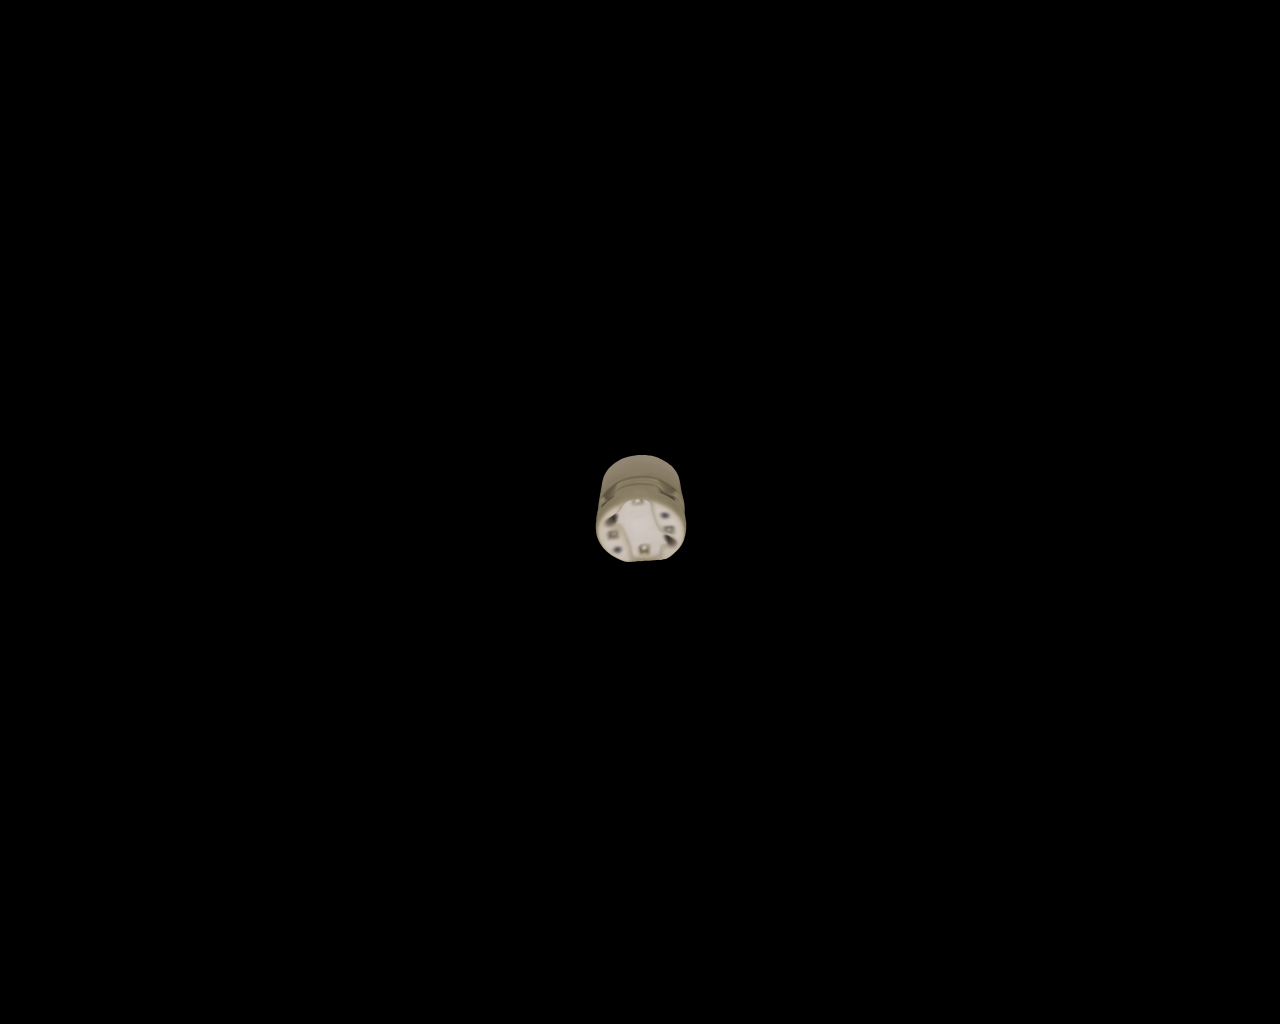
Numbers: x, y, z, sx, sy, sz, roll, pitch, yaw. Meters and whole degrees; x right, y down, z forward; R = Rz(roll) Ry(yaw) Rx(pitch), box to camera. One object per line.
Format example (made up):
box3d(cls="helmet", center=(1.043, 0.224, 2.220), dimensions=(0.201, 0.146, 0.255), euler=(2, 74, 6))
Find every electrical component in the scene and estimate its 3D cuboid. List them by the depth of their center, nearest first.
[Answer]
box3d(cls="electrical component", center=(0.001, -0.003, 0.650), dimensions=(0.055, 0.055, 0.047), euler=(0, 41, 0))
